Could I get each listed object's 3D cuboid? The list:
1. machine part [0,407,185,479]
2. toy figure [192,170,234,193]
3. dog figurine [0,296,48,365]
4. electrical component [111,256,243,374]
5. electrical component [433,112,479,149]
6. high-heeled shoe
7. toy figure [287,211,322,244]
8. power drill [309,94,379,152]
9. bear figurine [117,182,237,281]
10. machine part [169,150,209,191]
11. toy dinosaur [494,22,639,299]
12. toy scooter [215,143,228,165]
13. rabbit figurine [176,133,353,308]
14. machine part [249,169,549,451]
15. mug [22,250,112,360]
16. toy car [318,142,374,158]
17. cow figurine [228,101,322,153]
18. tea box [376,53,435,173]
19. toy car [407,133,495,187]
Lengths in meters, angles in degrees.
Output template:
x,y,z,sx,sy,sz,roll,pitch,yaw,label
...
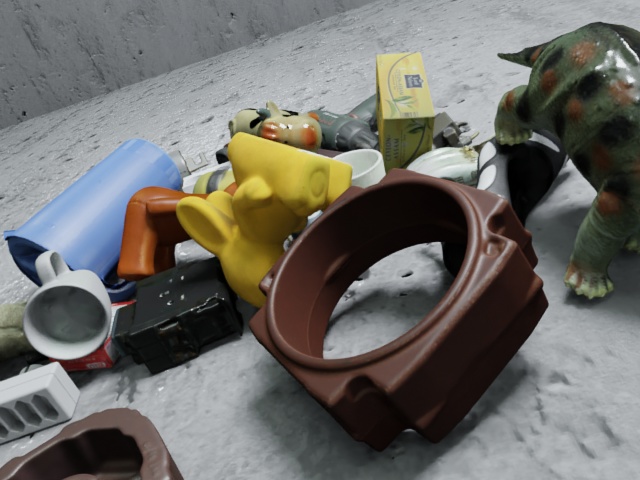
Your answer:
x,y,z,sx,sy,sz,roll,pitch,yaw,label
-0.179,0.205,0.384,0.179,0.056,0.179,-15,27,8,machine part
-0.096,-0.066,0.767,0.180,0.089,0.082,-8,17,25,toy figure
-0.402,0.140,0.612,0.191,0.121,0.172,3,66,6,dog figurine
-0.156,0.079,0.587,0.134,0.058,0.115,-22,26,-5,electrical component
0.184,-0.151,0.791,0.078,0.045,0.102,-45,22,14,electrical component
0.215,-0.043,0.543,0.249,0.086,0.145,-33,32,-12,high-heeled shoe
-0.002,0.000,0.631,0.064,0.057,0.155,-54,28,12,toy figure
0.090,-0.203,0.914,0.207,0.085,0.232,-40,35,-20,power drill
-0.136,-0.012,0.671,0.196,0.132,0.120,2,-4,2,bear figurine
-0.319,-0.097,0.978,0.243,0.079,0.079,-24,29,-11,machine part
0.245,-0.099,0.441,0.131,0.192,0.405,-11,56,-14,toy dinosaur
-0.100,-0.188,1.003,0.184,0.075,0.135,-1,33,39,toy scooter
-0.063,-0.016,0.549,0.162,0.173,0.122,14,13,12,rabbit figurine
0.054,0.042,0.432,0.201,0.087,0.201,-48,35,-9,machine part
-0.274,0.063,0.583,0.081,0.109,0.107,-29,16,-10,mug
0.005,-0.109,0.818,0.202,0.053,0.089,17,66,51,toy car
-0.067,-0.155,0.774,0.127,0.085,0.195,-6,16,-38,cow figurine
0.115,-0.178,0.751,0.068,0.098,0.170,-2,44,5,tea box
0.199,-0.096,0.667,0.202,0.056,0.074,-17,29,6,toy car
